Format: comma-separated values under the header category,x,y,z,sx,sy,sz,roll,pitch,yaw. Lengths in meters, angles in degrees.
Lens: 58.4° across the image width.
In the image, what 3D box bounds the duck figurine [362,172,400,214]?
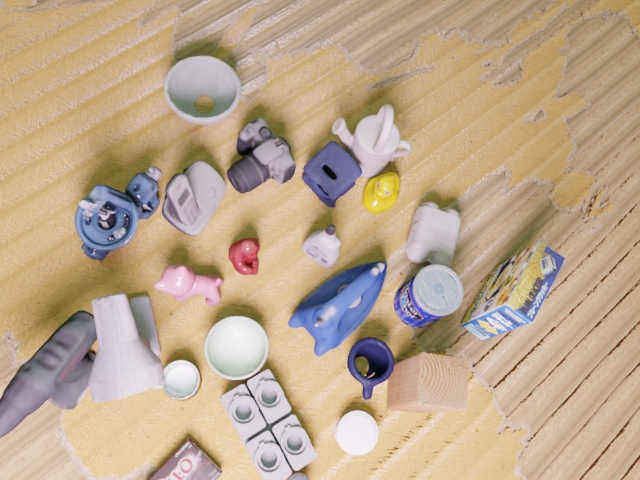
category,x,y,z,sx,sy,sz,roll,pitch,yaw
duck figurine,0.144,-0.116,1.271,0.077,0.086,0.105,38,69,4

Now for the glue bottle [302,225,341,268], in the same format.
category,x,y,z,sx,sy,sz,roll,pitch,yaw
glue bottle,0.011,0.004,1.159,0.078,0.173,0.037,37,69,4

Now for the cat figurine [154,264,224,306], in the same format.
category,x,y,z,sx,sy,sz,roll,pitch,yaw
cat figurine,-0.252,0.081,1.114,0.128,0.117,0.067,5,70,-8

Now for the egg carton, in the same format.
category,x,y,z,sx,sy,sz,roll,pitch,yaw
egg carton,0.250,-0.011,1.264,0.107,0.069,0.150,18,69,-4

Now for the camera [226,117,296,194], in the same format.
category,x,y,z,sx,sy,sz,roll,pitch,yaw
camera,-0.139,-0.175,1.231,0.137,0.100,0.143,-36,81,-19

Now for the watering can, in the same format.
category,x,y,z,sx,sy,sz,roll,pitch,yaw
watering can,0.115,-0.221,1.244,0.173,0.194,0.101,-9,73,-13

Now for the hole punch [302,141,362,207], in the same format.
category,x,y,z,sx,sy,sz,roll,pitch,yaw
hole punch,0.026,-0.144,1.256,0.101,0.091,0.108,-40,82,-20

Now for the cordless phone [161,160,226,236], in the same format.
category,x,y,z,sx,sy,sz,roll,pitch,yaw
cordless phone,-0.253,-0.102,1.140,0.094,0.185,0.148,27,69,0

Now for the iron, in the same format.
category,x,y,z,sx,sy,sz,roll,pitch,yaw
iron,0.062,0.108,1.150,0.259,0.141,0.118,-42,83,-20

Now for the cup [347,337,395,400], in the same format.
category,x,y,z,sx,sy,sz,roll,pitch,yaw
cup,0.091,0.258,1.129,0.092,0.095,0.118,9,70,-7

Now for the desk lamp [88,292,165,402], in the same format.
category,x,y,z,sx,sy,sz,roll,pitch,yaw
desk lamp,-0.347,0.183,1.010,0.118,0.213,0.203,-13,74,-14

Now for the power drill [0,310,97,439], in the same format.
category,x,y,z,sx,sy,sz,roll,pitch,yaw
power drill,-0.450,0.234,0.976,0.075,0.208,0.230,30,69,1

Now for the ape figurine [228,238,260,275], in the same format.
category,x,y,z,sx,sy,sz,roll,pitch,yaw
ape figurine,-0.148,0.026,1.165,0.076,0.092,0.078,34,69,3

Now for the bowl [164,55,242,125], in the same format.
category,x,y,z,sx,sy,sz,roll,pitch,yaw
bowl,-0.259,-0.320,1.272,0.167,0.074,0.167,3,71,-9

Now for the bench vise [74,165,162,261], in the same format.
category,x,y,z,sx,sy,sz,roll,pitch,yaw
bench vise,-0.392,-0.077,1.087,0.121,0.219,0.207,20,69,-3
